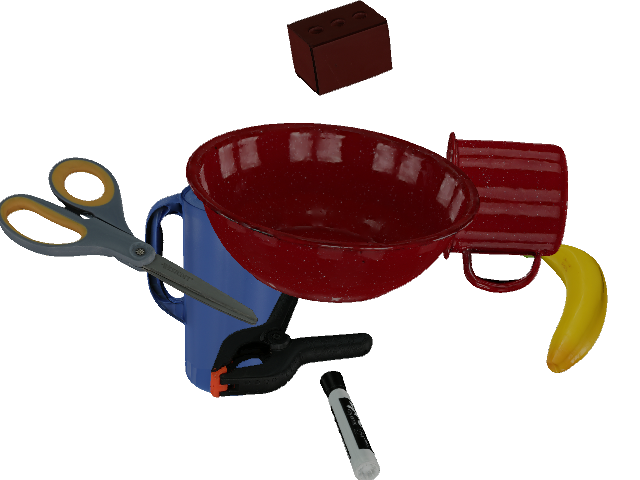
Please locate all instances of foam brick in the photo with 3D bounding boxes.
[{"bbox_3d":[0.018,-0.173,0.958,0.078,0.051,0.053,-22,39,-16],"label":"foam brick"}]

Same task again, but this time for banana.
[{"bbox_3d":[0.237,0.055,1.004,0.070,0.037,0.197,-27,25,18],"label":"banana"}]

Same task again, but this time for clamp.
[{"bbox_3d":[-0.047,0.100,1.071,0.171,0.039,0.120,-18,37,-31],"label":"clamp"}]

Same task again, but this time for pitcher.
[{"bbox_3d":[-0.112,0.054,1.254,0.149,0.243,0.144,21,26,34],"label":"pitcher"}]

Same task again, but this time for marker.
[{"bbox_3d":[0.021,0.138,0.815,0.020,0.020,0.121,0,28,-14],"label":"marker"}]

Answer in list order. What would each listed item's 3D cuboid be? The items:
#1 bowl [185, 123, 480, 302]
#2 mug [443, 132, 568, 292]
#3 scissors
[{"bbox_3d":[0.004,-0.011,0.595,0.162,0.055,0.162,6,27,-3],"label":"bowl"},{"bbox_3d":[0.132,-0.019,0.771,0.081,0.117,0.093,3,-19,3],"label":"mug"},{"bbox_3d":[-0.127,-0.005,0.757,0.202,0.096,0.016,16,-38,5],"label":"scissors"}]
